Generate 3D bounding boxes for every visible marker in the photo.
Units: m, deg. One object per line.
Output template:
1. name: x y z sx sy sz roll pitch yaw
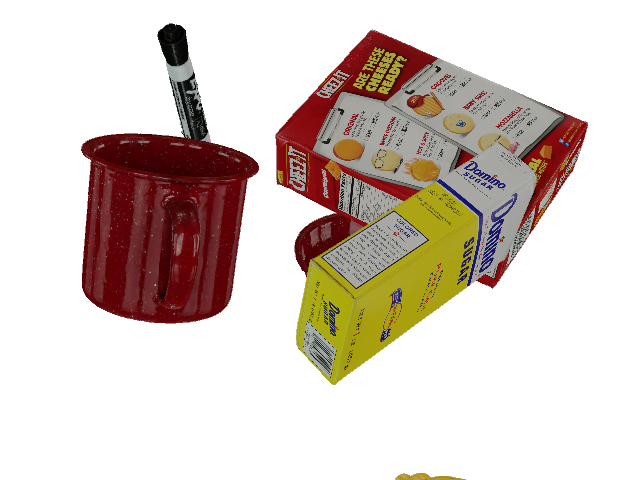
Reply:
1. marker: -0.094 -0.105 0.743 0.020 0.020 0.121 0 -34 4

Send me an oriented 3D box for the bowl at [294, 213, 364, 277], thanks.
1. bowl: 0.051 0.036 1.084 0.162 0.055 0.162 6 34 -4

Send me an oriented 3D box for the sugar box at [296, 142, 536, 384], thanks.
1. sugar box: 0.064 0.013 0.698 0.176 0.093 0.048 -30 60 -30

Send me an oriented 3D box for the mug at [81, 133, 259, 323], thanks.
1. mug: -0.080 -0.003 0.560 0.093 0.081 0.117 2 18 -20

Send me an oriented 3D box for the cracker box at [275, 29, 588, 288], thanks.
1. cracker box: 0.093 -0.073 0.907 0.214 0.164 0.072 26 -36 18

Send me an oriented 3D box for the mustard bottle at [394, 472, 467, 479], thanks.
1. mustard bottle: 0.124 0.249 0.899 0.096 0.058 0.192 -18 27 -28
